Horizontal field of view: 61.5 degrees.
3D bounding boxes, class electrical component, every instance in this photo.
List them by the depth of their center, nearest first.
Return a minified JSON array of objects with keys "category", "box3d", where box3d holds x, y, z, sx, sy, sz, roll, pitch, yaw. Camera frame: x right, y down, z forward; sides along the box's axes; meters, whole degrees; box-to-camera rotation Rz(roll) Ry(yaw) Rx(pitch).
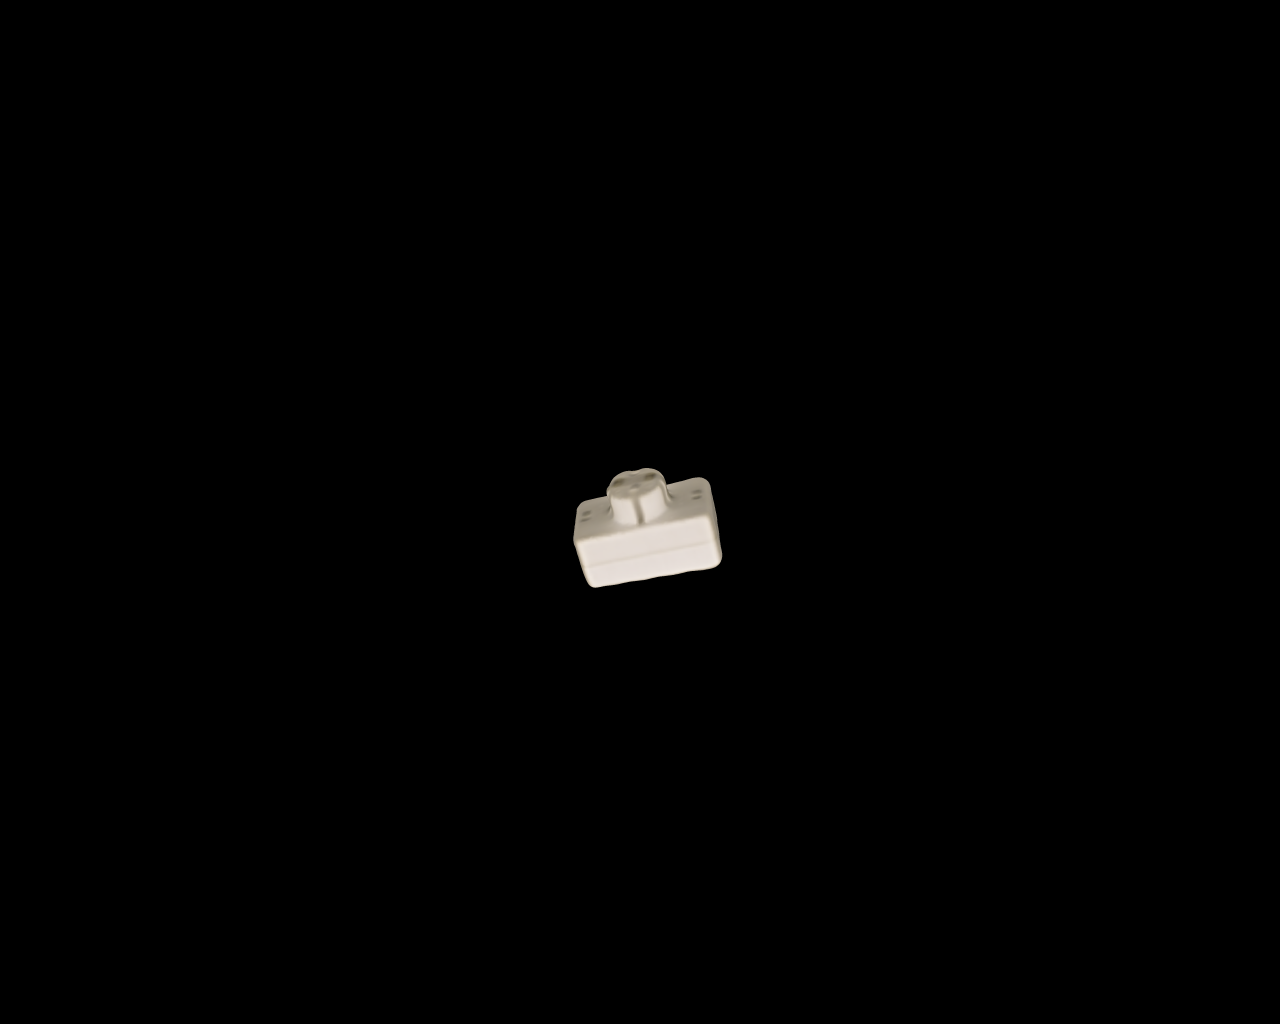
[{"category":"electrical component","box3d":[0.001,-0.003,0.650,0.083,0.075,0.047,-11,30,7]}]
